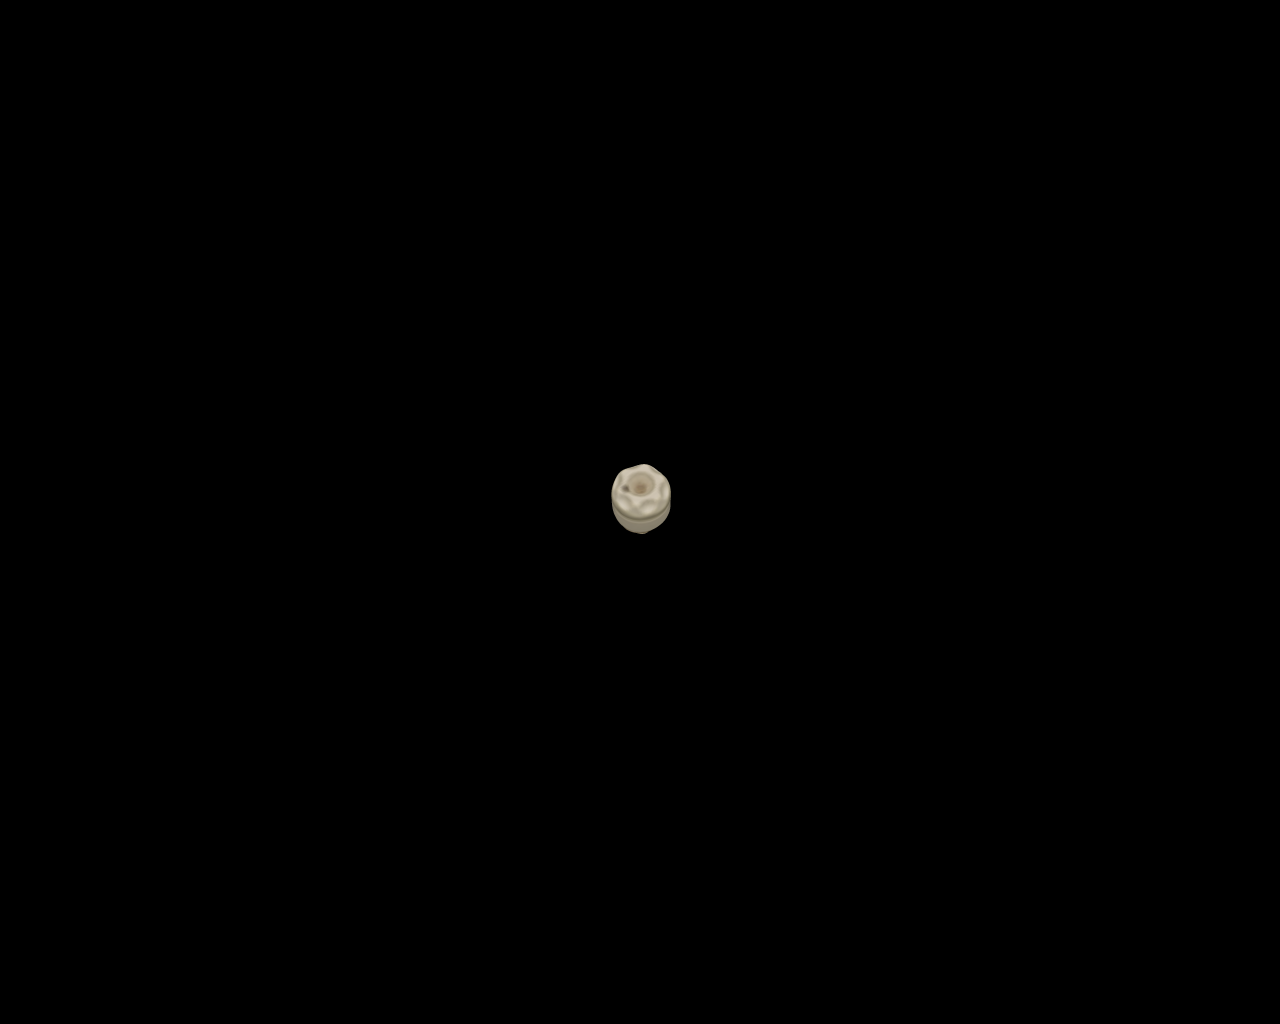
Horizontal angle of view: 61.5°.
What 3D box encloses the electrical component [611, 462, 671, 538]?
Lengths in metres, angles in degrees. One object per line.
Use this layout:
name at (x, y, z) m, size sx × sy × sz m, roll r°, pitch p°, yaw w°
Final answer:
electrical component at (0.001, -0.003, 0.650) m, size 0.035 × 0.035 × 0.061 m, roll 0°, pitch -27°, yaw 0°
